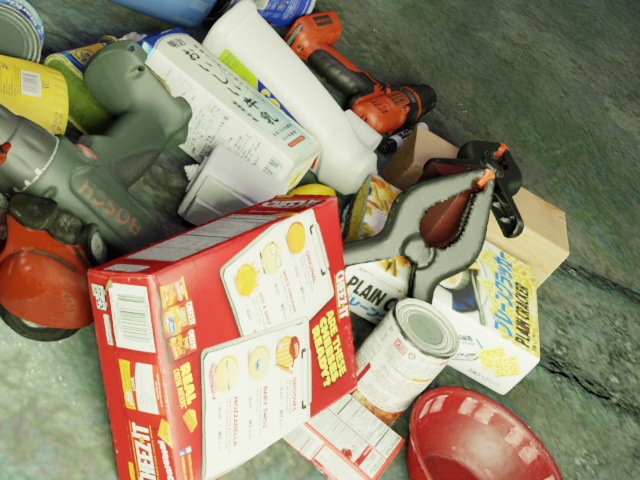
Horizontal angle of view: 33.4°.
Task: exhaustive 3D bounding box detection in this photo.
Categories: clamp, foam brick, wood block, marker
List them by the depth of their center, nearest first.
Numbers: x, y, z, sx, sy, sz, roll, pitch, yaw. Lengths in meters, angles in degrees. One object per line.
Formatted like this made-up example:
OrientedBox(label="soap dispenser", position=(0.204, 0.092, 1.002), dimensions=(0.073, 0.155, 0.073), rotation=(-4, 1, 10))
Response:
OrientedBox(label="clamp", position=(0.091, 0.022, 0.984), dimensions=(0.164, 0.210, 0.036), rotation=(50, -2, -7))
OrientedBox(label="foam brick", position=(0.119, -0.032, 1.052), dimensions=(0.051, 0.078, 0.053), rotation=(2, 43, -41))
OrientedBox(label="clamp", position=(0.169, -0.072, 1.147), dimensions=(0.120, 0.039, 0.171), rotation=(37, 26, -8))
OrientedBox(label="wood block", position=(0.170, -0.029, 1.214), dimensions=(0.206, 0.090, 0.090), rotation=(29, 32, -11))
OrientedBox(label="marker", position=(0.104, -0.128, 1.347), dimensions=(0.020, 0.020, 0.120), rotation=(43, 33, 11))

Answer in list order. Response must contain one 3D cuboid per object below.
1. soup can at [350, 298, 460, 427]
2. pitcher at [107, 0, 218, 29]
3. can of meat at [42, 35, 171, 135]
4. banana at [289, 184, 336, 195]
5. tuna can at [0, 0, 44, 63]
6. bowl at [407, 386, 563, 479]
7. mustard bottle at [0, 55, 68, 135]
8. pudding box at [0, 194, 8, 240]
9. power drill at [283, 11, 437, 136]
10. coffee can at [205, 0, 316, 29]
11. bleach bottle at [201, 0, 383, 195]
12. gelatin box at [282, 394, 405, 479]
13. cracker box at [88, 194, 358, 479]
OrientedBox(label="soup can", position=(0.066, 0.108, 0.927), dimensions=(0.068, 0.102, 0.068), rotation=(24, 34, -18))
OrientedBox(label="pitcher", position=(-0.235, -0.333, 1.208), dimensions=(0.242, 0.145, 0.149), rotation=(19, 48, -31))
OrientedBox(label="can of meat", position=(-0.210, -0.146, 1.039), dimensions=(0.102, 0.058, 0.083), rotation=(42, 34, 10))
OrientedBox(label="banana", position=(-0.019, -0.008, 1.064), dimensions=(0.069, 0.037, 0.197), rotation=(45, 28, -25))
OrientedBox(label="tuna can", position=(-0.298, -0.187, 0.982), dimensions=(0.086, 0.086, 0.034), rotation=(22, 33, -21))
OrientedBox(label="bowl", position=(0.130, 0.204, 0.905), dimensions=(0.162, 0.055, 0.162), rotation=(25, 34, -18))
OrientedBox(label="mustard bottle", position=(-0.317, -0.135, 0.921), dimensions=(0.191, 0.058, 0.096), rotation=(15, 42, -30))
OrientedBox(label="pudding box", position=(-0.290, -0.054, 0.862), dimensions=(0.113, 0.039, 0.090), rotation=(25, 33, -21))
OrientedBox(label="power drill", position=(0.053, -0.215, 1.375), dimensions=(0.188, 0.057, 0.184), rotation=(44, 33, 13))
OrientedBox(label="coffee can", position=(-0.087, -0.322, 1.340), dimensions=(0.140, 0.103, 0.103), rotation=(-6, 51, -46))
OrientedBox(label="bleach bottle", position=(-0.020, -0.137, 1.146), dimensions=(0.251, 0.103, 0.068), rotation=(44, 60, -3))
OrientedBox(label="gelatin box", position=(0.017, 0.162, 0.877), dimensions=(0.089, 0.030, 0.073), rotation=(40, 30, 8))
OrientedBox(label="cracker box", position=(-0.064, 0.070, 0.787), dimensions=(0.072, 0.164, 0.213), rotation=(5, 19, 35))
